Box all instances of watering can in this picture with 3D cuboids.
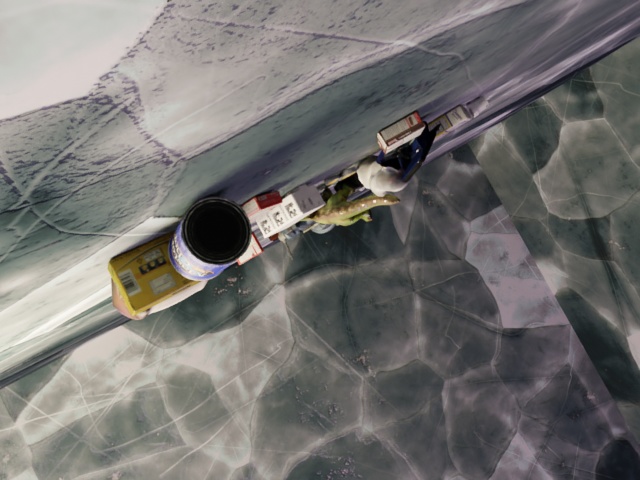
[{"bbox_3d":[-0.322,0.087,1.063,0.227,0.104,0.343,-26,-1,-39],"label":"watering can"}]

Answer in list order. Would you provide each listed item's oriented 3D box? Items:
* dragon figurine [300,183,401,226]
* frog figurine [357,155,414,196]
[{"bbox_3d":[0.004,-0.070,1.386,0.245,0.122,0.408,-20,7,-30],"label":"dragon figurine"},{"bbox_3d":[0.159,-0.166,1.307,0.122,0.140,0.157,27,-33,-15],"label":"frog figurine"}]
